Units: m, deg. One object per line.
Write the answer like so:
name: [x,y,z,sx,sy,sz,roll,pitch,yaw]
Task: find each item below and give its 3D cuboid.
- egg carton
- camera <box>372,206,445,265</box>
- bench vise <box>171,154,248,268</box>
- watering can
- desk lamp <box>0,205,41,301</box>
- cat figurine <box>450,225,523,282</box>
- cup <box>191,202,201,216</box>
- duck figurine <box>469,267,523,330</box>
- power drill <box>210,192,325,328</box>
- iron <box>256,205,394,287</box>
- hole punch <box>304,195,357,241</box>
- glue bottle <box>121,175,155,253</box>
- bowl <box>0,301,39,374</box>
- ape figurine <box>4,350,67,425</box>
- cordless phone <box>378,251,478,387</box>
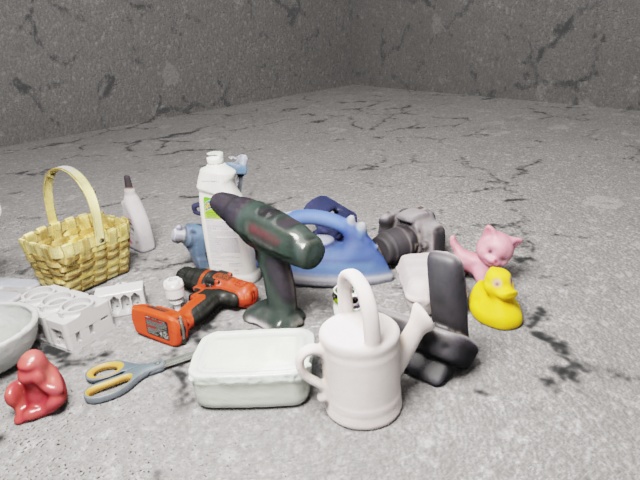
egg carton: [0.189,0.072,0.976,0.107,0.069,0.150,-5,22,-1]
camera: [0.158,-0.011,1.141,0.137,0.101,0.142,-19,27,-32]
bench vise: [-0.190,-0.052,1.148,0.121,0.220,0.208,16,30,40]
watering can: [0.056,0.124,0.711,0.173,0.194,0.100,-21,28,-35]
desk lamp: [-0.660,0.014,1.081,0.203,0.214,0.118,0,23,11]
cat figurine: [0.288,0.023,1.015,0.127,0.118,0.067,10,26,30]
cup: [-0.231,-0.048,1.311,0.118,0.095,0.091,-5,22,-2]
duck figurine: [0.280,0.083,0.912,0.077,0.086,0.104,-10,23,-13]
power drill: [-0.089,0.036,0.930,0.228,0.208,0.076,14,29,37]
iron: [0.010,0.004,1.079,0.257,0.141,0.119,2,23,16]
hole punch: [0.026,-0.045,1.262,0.100,0.091,0.109,7,25,26]
glue bottle: [-0.412,-0.061,1.271,0.077,0.173,0.037,16,30,40]
bowl: [-0.511,0.163,0.874,0.167,0.075,0.167,-4,22,2]
ape figurine: [-0.378,0.189,0.765,0.077,0.092,0.076,4,24,20]
cordless phone: [0.142,0.090,0.789,0.147,0.185,0.094,13,28,36]
